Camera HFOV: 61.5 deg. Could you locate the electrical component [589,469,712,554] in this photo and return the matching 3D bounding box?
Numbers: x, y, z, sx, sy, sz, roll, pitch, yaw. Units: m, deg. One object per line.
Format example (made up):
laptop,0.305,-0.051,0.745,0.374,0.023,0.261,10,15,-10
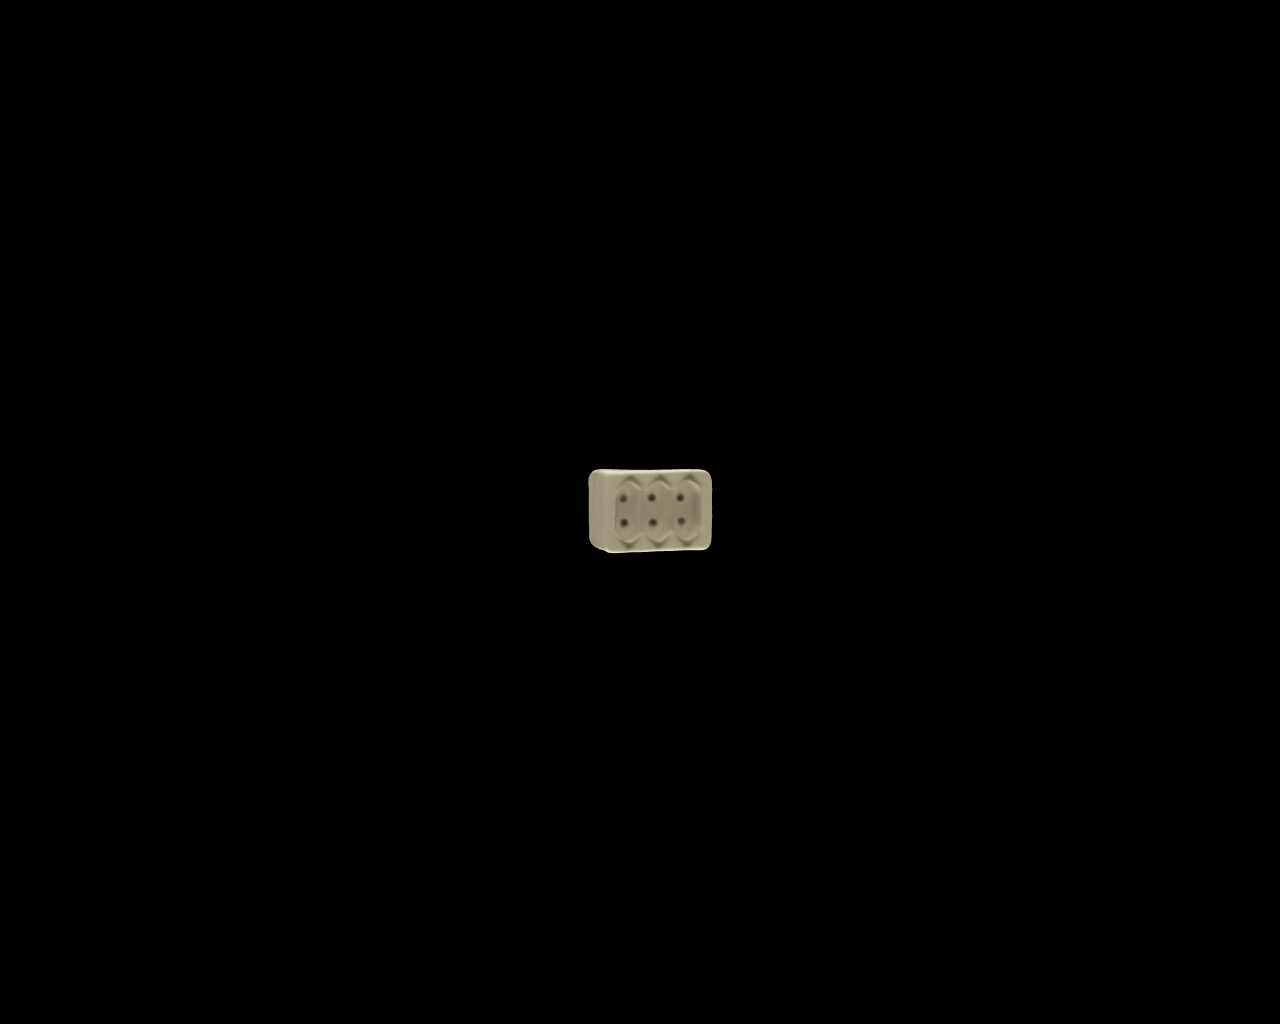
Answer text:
electrical component,0.001,-0.003,0.650,0.066,0.047,0.077,-1,4,-15
